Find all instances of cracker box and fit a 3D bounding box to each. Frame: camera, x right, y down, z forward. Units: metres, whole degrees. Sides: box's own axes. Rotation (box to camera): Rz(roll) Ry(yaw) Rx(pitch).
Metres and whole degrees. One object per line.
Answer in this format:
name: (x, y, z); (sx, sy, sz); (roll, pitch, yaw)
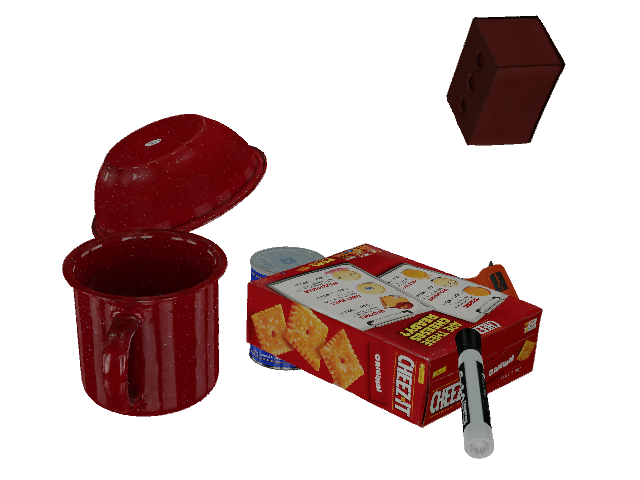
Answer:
cracker box: (0.063, 0.078, 0.962); (0.214, 0.072, 0.163); (21, 27, 40)

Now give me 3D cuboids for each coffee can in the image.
coffee can: (-0.045, 0.091, 1.450); (0.103, 0.140, 0.103); (2, 20, -1)

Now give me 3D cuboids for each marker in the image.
marker: (0.104, 0.099, 0.724); (0.020, 0.020, 0.121); (0, 32, 4)

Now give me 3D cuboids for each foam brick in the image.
foam brick: (0.127, -0.111, 0.747); (0.051, 0.053, 0.078); (-6, -38, -16)

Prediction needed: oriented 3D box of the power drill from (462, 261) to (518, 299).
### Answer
power drill: (0.127, 0.082, 1.207); (0.187, 0.057, 0.184); (-3, 27, -1)

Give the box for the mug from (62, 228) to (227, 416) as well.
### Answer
mug: (-0.101, 0.053, 0.612); (0.093, 0.081, 0.117); (3, 25, 3)

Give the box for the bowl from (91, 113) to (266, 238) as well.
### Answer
bowl: (-0.130, -0.061, 0.902); (0.162, 0.055, 0.162); (-17, 28, 9)
